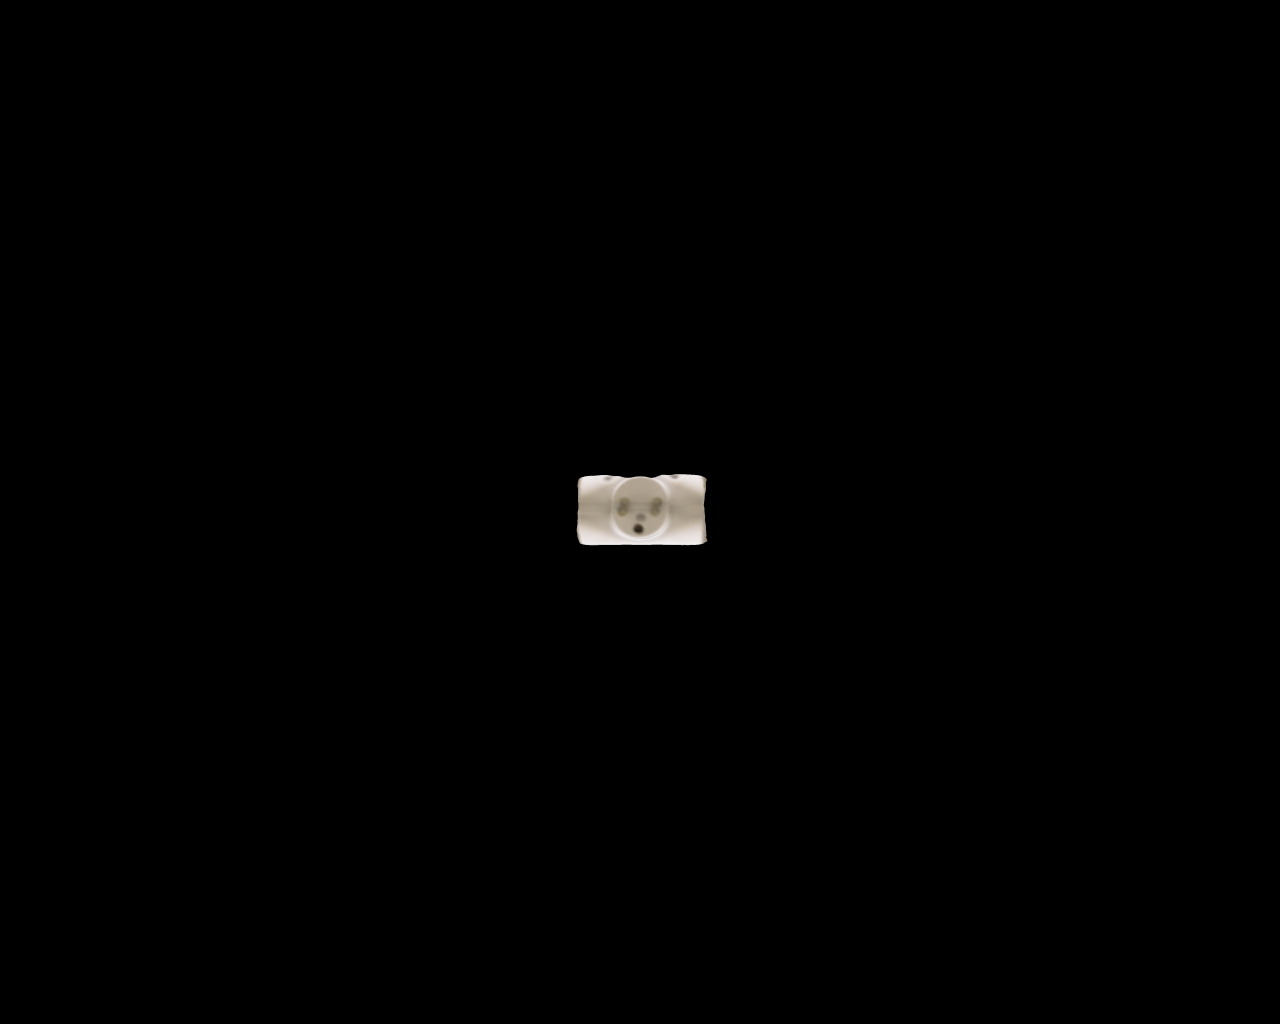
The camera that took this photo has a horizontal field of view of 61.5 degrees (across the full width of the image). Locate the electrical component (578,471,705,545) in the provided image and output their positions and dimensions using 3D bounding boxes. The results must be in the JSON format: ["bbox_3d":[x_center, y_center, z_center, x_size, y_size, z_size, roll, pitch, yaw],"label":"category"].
[{"bbox_3d":[0.001,-0.003,0.650,0.077,0.044,0.079,0,-3,2],"label":"electrical component"}]
